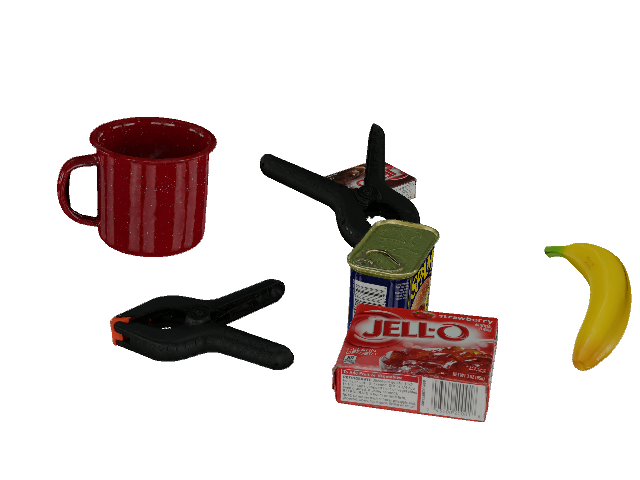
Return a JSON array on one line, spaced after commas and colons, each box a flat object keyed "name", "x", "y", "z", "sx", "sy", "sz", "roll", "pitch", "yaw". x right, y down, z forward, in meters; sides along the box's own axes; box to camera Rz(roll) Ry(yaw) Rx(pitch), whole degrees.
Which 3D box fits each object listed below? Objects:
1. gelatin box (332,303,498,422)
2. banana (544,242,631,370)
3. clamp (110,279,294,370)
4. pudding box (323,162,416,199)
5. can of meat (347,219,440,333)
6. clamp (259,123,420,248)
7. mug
[{"name": "gelatin box", "x": 0.057, "y": 0.070, "z": 0.630, "sx": 0.089, "sy": 0.030, "sz": 0.073, "roll": 6, "pitch": 27, "yaw": 11}, {"name": "banana", "x": 0.260, "y": 0.053, "z": 1.008, "sx": 0.070, "sy": 0.037, "sz": 0.197, "roll": -28, "pitch": 24, "yaw": 18}, {"name": "clamp", "x": -0.107, "y": 0.074, "z": 1.001, "sx": 0.171, "sy": 0.039, "sz": 0.120, "roll": 4, "pitch": 28, "yaw": 1}, {"name": "pudding box", "x": 0.074, "y": -0.080, "z": 1.606, "sx": 0.113, "sy": 0.039, "sz": 0.090, "roll": -22, "pitch": 35, "yaw": -30}, {"name": "can of meat", "x": 0.058, "y": 0.042, "z": 0.870, "sx": 0.057, "sy": 0.084, "sz": 0.102, "roll": 11, "pitch": 26, "yaw": 17}, {"name": "clamp", "x": 0.037, "y": -0.044, "z": 1.186, "sx": 0.164, "sy": 0.210, "sz": 0.036, "roll": -13, "pitch": -36, "yaw": -22}, {"name": "mug", "x": -0.137, "y": -0.038, "z": 0.798, "sx": 0.117, "sy": 0.081, "sz": 0.093, "roll": -6, "pitch": 28, "yaw": -22}]
